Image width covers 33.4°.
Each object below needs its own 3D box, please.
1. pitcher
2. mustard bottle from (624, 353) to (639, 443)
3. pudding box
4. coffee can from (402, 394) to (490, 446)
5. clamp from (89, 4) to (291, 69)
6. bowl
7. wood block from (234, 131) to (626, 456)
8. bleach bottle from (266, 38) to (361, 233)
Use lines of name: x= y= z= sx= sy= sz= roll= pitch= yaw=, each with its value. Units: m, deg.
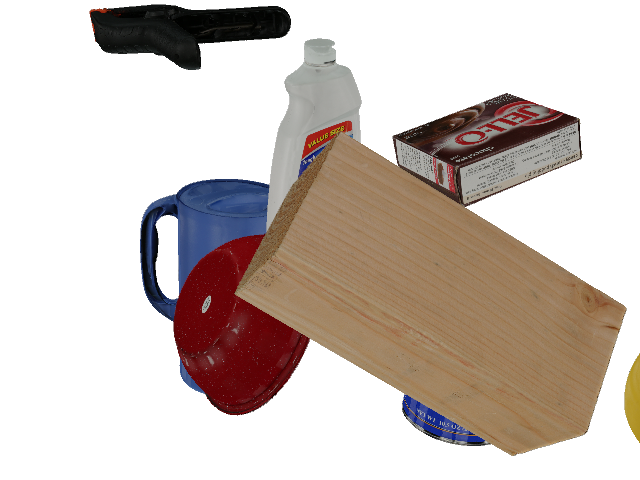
pitcher: x=-0.118 y=0.056 z=1.254 sx=0.149 sy=0.243 sz=0.144 roll=20 pitch=25 yaw=34
mustard bottle: x=0.219 y=0.098 z=0.576 sx=0.096 sy=0.058 sz=0.191 roll=-6 pitch=35 yaw=-2
pudding box: x=0.126 y=-0.070 z=0.807 sx=0.113 sy=0.039 sz=0.090 roll=-24 pitch=28 yaw=-19
coffee can: x=0.133 y=0.096 z=0.951 sx=0.103 sy=0.140 sz=0.103 roll=6 pitch=23 yaw=-3
clamp: x=-0.111 y=-0.168 z=0.848 sx=0.172 sy=0.039 sz=0.120 roll=20 pitch=29 yaw=41
bowl: x=-0.073 y=0.059 z=0.875 sx=0.055 sy=0.162 sz=0.162 roll=23 pitch=-14 yaw=-35
wood block: x=0.066 y=0.037 z=0.648 sx=0.206 sy=0.090 sz=0.090 roll=31 pitch=-28 yaw=-8
bleach bottle: x=-0.010 y=-0.076 z=1.074 sx=0.102 sy=0.251 sz=0.068 roll=-8 pitch=28 yaw=-17
